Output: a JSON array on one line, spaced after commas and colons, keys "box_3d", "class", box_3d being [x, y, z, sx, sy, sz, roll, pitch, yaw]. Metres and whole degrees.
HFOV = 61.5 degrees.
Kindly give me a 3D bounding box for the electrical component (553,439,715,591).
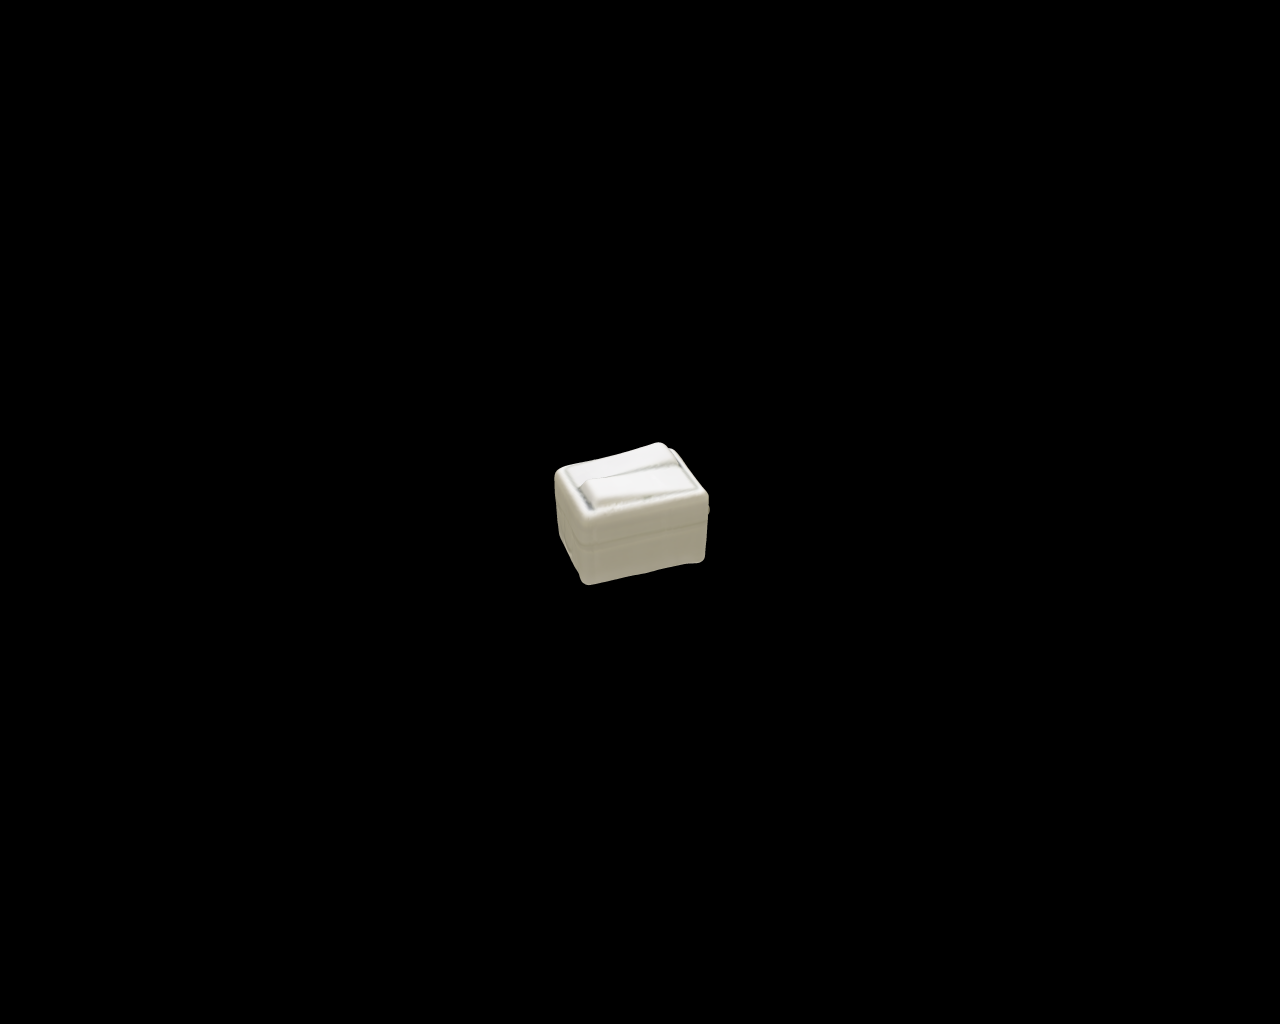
[{"box_3d": [0.001, -0.003, 0.650, 0.096, 0.061, 0.062, -11, 36, -16], "class": "electrical component"}]
